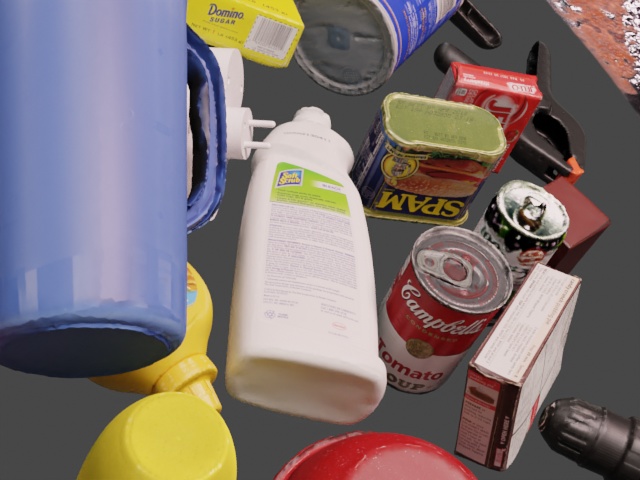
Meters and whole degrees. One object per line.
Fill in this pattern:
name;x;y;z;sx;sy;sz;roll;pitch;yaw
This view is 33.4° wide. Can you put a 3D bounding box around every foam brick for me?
foam brick;0.166;0.001;0.795;0.052;0.078;0.051;-27;67;-36

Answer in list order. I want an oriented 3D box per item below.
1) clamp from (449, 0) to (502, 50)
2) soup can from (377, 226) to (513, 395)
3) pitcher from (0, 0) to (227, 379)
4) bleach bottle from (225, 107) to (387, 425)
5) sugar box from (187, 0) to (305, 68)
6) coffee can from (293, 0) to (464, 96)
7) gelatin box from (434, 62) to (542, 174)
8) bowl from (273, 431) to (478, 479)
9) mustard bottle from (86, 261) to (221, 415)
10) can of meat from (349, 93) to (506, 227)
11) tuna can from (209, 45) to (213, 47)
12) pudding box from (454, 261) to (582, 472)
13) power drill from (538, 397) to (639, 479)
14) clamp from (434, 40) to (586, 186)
clamp;0.081;-0.257;0.964;0.210;0.164;0.036;13;41;23
soup can;0.075;0.048;0.703;0.068;0.102;0.068;11;49;-13
pitcher;-0.127;-0.049;0.608;0.149;0.145;0.243;-5;67;-3
bleach bottle;-0.005;0.001;0.740;0.102;0.068;0.250;14;46;-10
sugar box;-0.074;-0.204;0.853;0.093;0.048;0.176;17;31;-23
coffee can;0.049;-0.198;0.899;0.103;0.103;0.140;35;48;9
gelatin box;0.125;-0.097;0.853;0.073;0.089;0.030;8;49;-15
bowl;0.048;0.172;0.622;0.162;0.055;0.162;11;49;-13
mustard bottle;-0.123;0.037;0.665;0.096;0.058;0.192;-26;65;-33
can of meat;0.080;-0.060;0.809;0.102;0.084;0.057;7;51;-17
tuna can;-0.116;-0.150;0.841;0.086;0.034;0.086;11;49;-13
pudding box;0.130;0.082;0.701;0.039;0.090;0.113;19;44;21
power drill;0.256;0.112;0.755;0.184;0.057;0.187;25;49;4
clamp;0.186;-0.115;0.928;0.120;0.039;0.171;-18;63;-26
